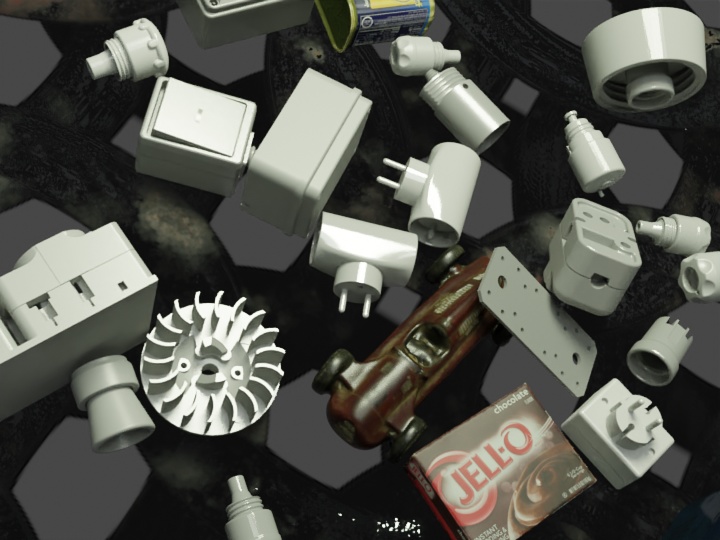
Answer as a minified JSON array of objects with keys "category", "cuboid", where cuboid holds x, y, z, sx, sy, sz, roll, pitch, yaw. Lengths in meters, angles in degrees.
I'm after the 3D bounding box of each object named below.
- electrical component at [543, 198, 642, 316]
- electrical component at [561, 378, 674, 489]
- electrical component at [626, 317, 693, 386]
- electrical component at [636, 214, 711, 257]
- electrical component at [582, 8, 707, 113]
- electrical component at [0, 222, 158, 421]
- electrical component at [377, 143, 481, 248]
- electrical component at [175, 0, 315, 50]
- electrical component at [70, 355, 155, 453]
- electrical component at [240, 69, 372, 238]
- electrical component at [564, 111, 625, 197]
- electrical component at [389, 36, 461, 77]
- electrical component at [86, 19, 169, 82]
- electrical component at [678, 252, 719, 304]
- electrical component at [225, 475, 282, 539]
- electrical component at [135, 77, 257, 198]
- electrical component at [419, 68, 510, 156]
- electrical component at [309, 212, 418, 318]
[{"category":"electrical component","cuboid":[0.185,-0.008,0.867,0.054,0.059,0.095,21,28,-4]},{"category":"electrical component","cuboid":[0.203,0.118,0.814,0.047,0.076,0.065,-37,78,-27]},{"category":"electrical component","cuboid":[0.245,0.065,0.874,0.040,0.040,0.046,41,55,7]},{"category":"electrical component","cuboid":[0.270,-0.032,0.931,0.061,0.035,0.035,10,62,-8]},{"category":"electrical component","cuboid":[0.256,-0.179,0.961,0.108,0.108,0.060,2,70,-14]},{"category":"electrical component","cuboid":[-0.234,0.047,0.713,0.186,0.105,0.060,-30,76,-26]},{"category":"electrical component","cuboid":[0.053,-0.068,0.884,0.079,0.043,0.077,21,61,-5]},{"category":"electrical component","cuboid":[-0.107,-0.257,0.926,0.109,0.056,0.108,-21,71,-23]},{"category":"electrical component","cuboid":[-0.172,0.093,0.743,0.045,0.045,0.055,-17,70,-22]},{"category":"electrical component","cuboid":[-0.042,-0.091,0.850,0.057,0.078,0.113,26,61,2]},{"category":"electrical component","cuboid":[0.201,-0.104,0.944,0.040,0.040,0.078,-15,69,-21]},{"category":"electrical component","cuboid":[0.059,-0.188,0.951,0.061,0.035,0.035,-3,65,-19]},{"category":"electrical component","cuboid":[-0.189,-0.172,0.870,0.062,0.048,0.048,-24,73,-17]},{"category":"electrical component","cuboid":[0.308,0.005,0.918,0.062,0.043,0.043,-6,66,-20]},{"category":"electrical component","cuboid":[-0.077,0.171,0.736,0.035,0.035,0.061,-13,66,-21]},{"category":"electrical component","cuboid":[-0.122,-0.104,0.844,0.096,0.061,0.061,15,62,-8]},{"category":"electrical component","cuboid":[0.087,-0.142,0.930,0.043,0.043,0.081,-37,78,-27]},{"category":"electrical component","cuboid":[0.000,0.000,0.835,0.077,0.044,0.079,13,62,-9]}]
